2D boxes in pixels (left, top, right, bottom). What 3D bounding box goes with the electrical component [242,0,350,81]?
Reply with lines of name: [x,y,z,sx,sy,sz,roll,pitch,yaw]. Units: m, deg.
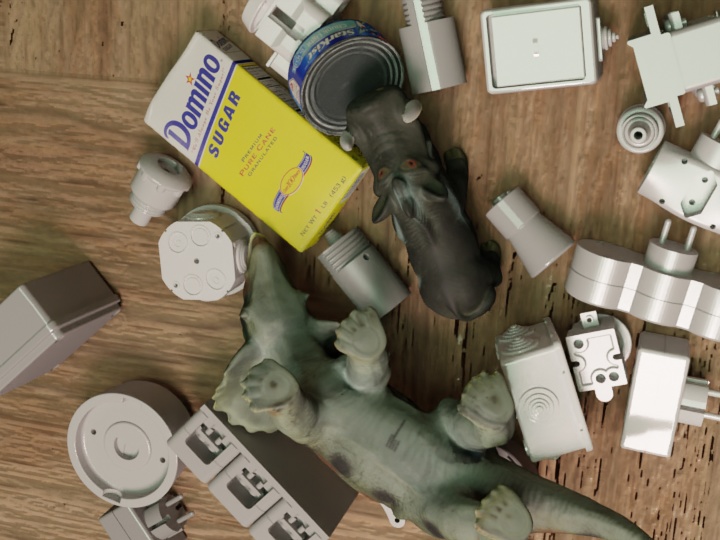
electrical component: [-0.055,-0.197,0.840,0.057,0.058,0.078,39,111,1]

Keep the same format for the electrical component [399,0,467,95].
electrical component: [0.052,-0.178,0.820,0.043,0.043,0.081,-9,101,19]

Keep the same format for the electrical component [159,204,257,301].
electrical component: [-0.128,-0.013,0.913,0.080,0.051,0.080,4,105,16]

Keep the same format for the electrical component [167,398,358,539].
electrical component: [-0.084,0.173,0.926,0.150,0.089,0.062,47,112,1]

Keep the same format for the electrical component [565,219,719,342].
electrical component: [0.230,-0.001,0.806,0.138,0.052,0.073,17,108,12]

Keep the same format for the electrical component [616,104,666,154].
electrical component: [0.204,-0.101,0.783,0.035,0.061,0.035,4,105,16]

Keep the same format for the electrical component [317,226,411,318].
electrical component: [0.000,0.000,0.881,0.043,0.043,0.081,-39,90,22]

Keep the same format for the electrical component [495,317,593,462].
electrical component: [0.140,0.092,0.834,0.048,0.099,0.099,-17,98,7]

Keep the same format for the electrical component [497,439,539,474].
electrical component: [0.100,0.183,0.900,0.099,0.064,0.099,0,90,14]

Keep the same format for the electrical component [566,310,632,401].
electrical component: [0.185,0.061,0.834,0.048,0.055,0.066,-13,100,19]

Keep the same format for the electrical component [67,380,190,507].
electrical component: [-0.201,0.152,0.972,0.108,0.060,0.108,4,105,16]

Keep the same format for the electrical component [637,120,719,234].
electrical component: [0.256,-0.074,0.785,0.077,0.043,0.079,28,109,9]

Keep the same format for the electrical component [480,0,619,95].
electrical component: [0.140,-0.165,0.787,0.096,0.061,0.061,-3,103,18]

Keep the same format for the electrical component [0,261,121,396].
electrical component: [-0.284,0.052,0.946,0.109,0.109,0.056,-39,88,22]

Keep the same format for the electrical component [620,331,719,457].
electrical component: [0.247,0.099,0.829,0.076,0.047,0.083,10,107,14]

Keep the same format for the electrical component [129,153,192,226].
electrical component: [-0.176,-0.065,0.918,0.048,0.048,0.062,39,118,5]

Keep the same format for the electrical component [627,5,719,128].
electrical component: [0.220,-0.146,0.735,0.063,0.121,0.078,-15,99,17]

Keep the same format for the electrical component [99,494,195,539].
electrical component: [-0.187,0.232,0.995,0.077,0.047,0.065,-32,93,21]

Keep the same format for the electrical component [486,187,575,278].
electrical component: [0.129,-0.032,0.836,0.044,0.044,0.065,-43,84,22]
